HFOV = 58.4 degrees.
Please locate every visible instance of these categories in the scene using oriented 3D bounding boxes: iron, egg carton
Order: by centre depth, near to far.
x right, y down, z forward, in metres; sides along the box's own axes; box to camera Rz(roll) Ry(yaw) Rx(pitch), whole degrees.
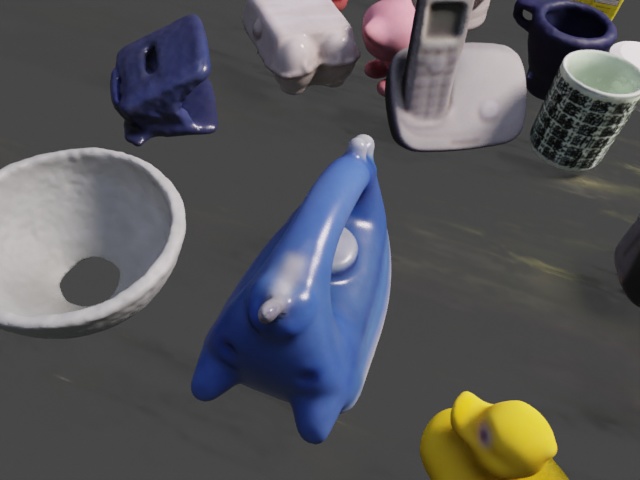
[{"bbox_3d":[0.004,0.002,0.420,0.118,0.141,0.258,18,51,8],"label":"iron"},{"bbox_3d":[-0.026,-0.234,0.653,0.107,0.069,0.150,-16,55,-18],"label":"egg carton"}]

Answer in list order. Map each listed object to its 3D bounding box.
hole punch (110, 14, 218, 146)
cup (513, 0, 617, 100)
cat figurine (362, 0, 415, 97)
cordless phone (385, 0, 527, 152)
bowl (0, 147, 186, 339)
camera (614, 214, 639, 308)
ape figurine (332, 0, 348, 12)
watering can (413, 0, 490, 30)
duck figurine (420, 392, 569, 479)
[{"bbox_3d":[-0.155,-0.160,0.565,0.101,0.091,0.108,-8,52,-12],"label":"hole punch"},{"bbox_3d":[0.262,-0.216,0.657,0.117,0.095,0.092,38,57,22],"label":"cup"},{"bbox_3d":[0.096,-0.222,0.627,0.128,0.118,0.067,-12,53,-16],"label":"cat figurine"},{"bbox_3d":[0.143,-0.178,0.553,0.148,0.185,0.094,-8,52,-13],"label":"cordless phone"},{"bbox_3d":[-0.183,0.012,0.433,0.167,0.075,0.167,3,51,-4],"label":"bowl"},{"bbox_3d":[0.334,0.036,0.457,0.143,0.101,0.137,11,51,3],"label":"camera"},{"bbox_3d":[0.007,-0.336,0.726,0.076,0.092,0.077,-22,57,-22],"label":"ape figurine"},{"bbox_3d":[0.188,-0.367,0.706,0.101,0.194,0.172,-29,59,-26],"label":"watering can"},{"bbox_3d":[0.119,0.136,0.360,0.104,0.086,0.078,33,55,19],"label":"duck figurine"}]
